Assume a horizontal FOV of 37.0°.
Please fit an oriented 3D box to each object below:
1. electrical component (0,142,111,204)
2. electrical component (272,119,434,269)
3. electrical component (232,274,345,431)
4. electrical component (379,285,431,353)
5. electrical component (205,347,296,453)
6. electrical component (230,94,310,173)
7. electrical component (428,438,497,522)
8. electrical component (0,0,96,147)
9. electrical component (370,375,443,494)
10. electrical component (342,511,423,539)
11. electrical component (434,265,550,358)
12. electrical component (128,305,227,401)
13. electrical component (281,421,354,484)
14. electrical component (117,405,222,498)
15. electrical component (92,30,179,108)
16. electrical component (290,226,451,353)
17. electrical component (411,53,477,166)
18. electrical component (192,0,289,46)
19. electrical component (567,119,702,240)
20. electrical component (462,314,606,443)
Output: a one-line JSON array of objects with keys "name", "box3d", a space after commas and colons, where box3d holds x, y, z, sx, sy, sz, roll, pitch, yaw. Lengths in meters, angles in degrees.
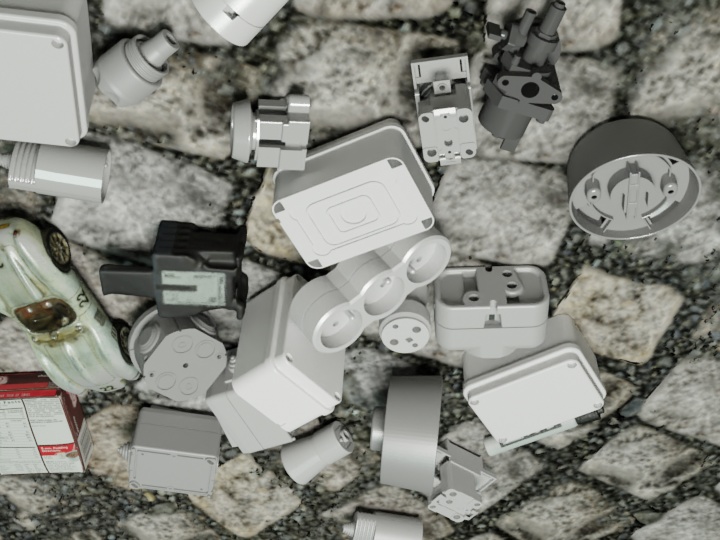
[{"name": "electrical component", "box3d": [-0.238, -0.079, 0.837, 0.081, 0.043, 0.043, 9, 130, -7]}, {"name": "electrical component", "box3d": [-0.005, -0.060, 0.842, 0.113, 0.057, 0.078, -20, 128, 17]}, {"name": "electrical component", "box3d": [-0.057, 0.069, 0.915, 0.057, 0.113, 0.078, -31, 123, 27]}, {"name": "electrical component", "box3d": [0.038, 0.038, 0.925, 0.045, 0.055, 0.045, 0, 130, 0]}, {"name": "electrical component", "box3d": [-0.104, 0.114, 0.986, 0.061, 0.061, 0.096, -17, 128, 15]}, {"name": "electrical component", "box3d": [-0.069, -0.104, 0.814, 0.055, 0.048, 0.066, 1, 131, -11]}, {"name": "electrical component", "box3d": [0.092, 0.210, 1.065, 0.081, 0.063, 0.042, 28, 126, -22]}, {"name": "electrical component", "box3d": [-0.232, -0.146, 0.757, 0.078, 0.057, 0.113, 6, 143, -4]}, {"name": "electrical component", "box3d": [0.041, 0.148, 0.988, 0.060, 0.108, 0.108, 5, 130, 4]}, {"name": "electrical component", "box3d": [0.022, 0.278, 1.135, 0.081, 0.043, 0.043, 10, 129, -8]}, {"name": "electrical component", "box3d": [0.112, 0.036, 0.924, 0.095, 0.053, 0.059, -2, 130, 2]}, {"name": "electrical component", "box3d": [-0.160, 0.071, 0.944, 0.080, 0.051, 0.080, -12, 122, -20]}, {"name": "electrical component", "box3d": [-0.039, 0.176, 1.053, 0.065, 0.044, 0.044, -32, 123, 19]}, {"name": "electrical component", "box3d": [-0.183, 0.172, 1.036, 0.096, 0.061, 0.061, 8, 130, -6]}, {"name": "electrical component", "box3d": [-0.159, -0.149, 0.778, 0.062, 0.043, 0.043, -32, 123, 23]}, {"name": "electrical component", "box3d": [0.000, 0.000, 0.883, 0.138, 0.073, 0.052, -37, 141, -7]}, {"name": "electrical component", "box3d": [0.063, -0.114, 0.792, 0.042, 0.063, 0.081, -8, 129, 6]}, {"name": "electrical component", "box3d": [-0.081, -0.190, 0.737, 0.047, 0.055, 0.055, -37, 121, 23]}, {"name": "electrical component", "box3d": [0.209, -0.066, 0.830, 0.099, 0.064, 0.099, 0, 130, 0]}, {"name": "electrical component", "box3d": [0.157, 0.100, 0.976, 0.113, 0.057, 0.078, -24, 126, 19]}]
